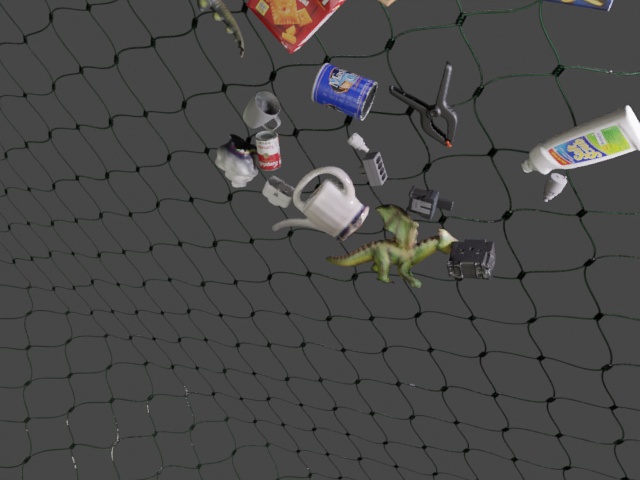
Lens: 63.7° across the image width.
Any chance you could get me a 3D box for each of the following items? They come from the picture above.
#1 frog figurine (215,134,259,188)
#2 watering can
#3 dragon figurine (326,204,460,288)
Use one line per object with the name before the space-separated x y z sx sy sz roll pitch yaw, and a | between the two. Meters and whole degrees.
frog figurine | -0.260 -0.226 1.596 0.137 0.125 0.156 18 121 -9
watering can | 0.005 -0.079 1.564 0.224 0.106 0.341 39 132 -4
dragon figurine | 0.208 0.005 1.543 0.411 0.124 0.239 10 110 20
